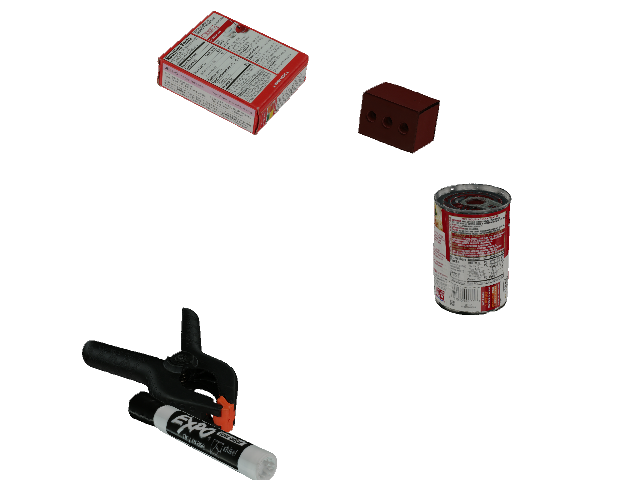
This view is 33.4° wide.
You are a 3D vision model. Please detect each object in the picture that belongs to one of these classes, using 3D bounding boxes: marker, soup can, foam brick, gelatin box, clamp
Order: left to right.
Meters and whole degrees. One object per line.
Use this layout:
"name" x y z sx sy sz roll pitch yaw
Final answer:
"clamp" -0.123 0.116 0.978 0.172 0.039 0.120 29 45 34
"marker" -0.076 0.119 0.657 0.121 0.020 0.020 17 11 39
"gelatin box" -0.065 -0.126 0.792 0.089 0.030 0.073 27 52 14
"foam brick" 0.090 -0.143 1.232 0.078 0.053 0.051 23 34 27
"soup can" 0.136 0.008 0.959 0.068 0.102 0.068 -2 23 1
